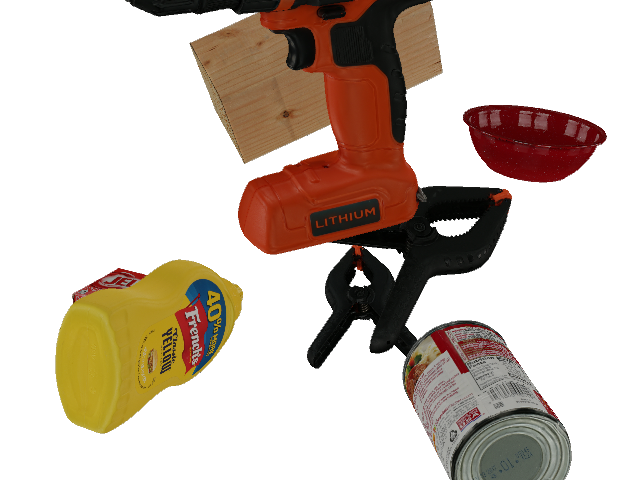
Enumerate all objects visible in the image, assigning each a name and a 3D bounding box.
[{"bbox_3d":[-0.175,0.057,1.000,0.089,0.030,0.073,13,23,22],"label":"gelatin box"},{"bbox_3d":[-0.002,-0.168,0.988,0.206,0.090,0.091,-25,-40,-5],"label":"wood block"},{"bbox_3d":[0.083,0.009,0.907,0.209,0.036,0.165,-16,51,-20],"label":"clamp"},{"bbox_3d":[-0.010,-0.087,0.571,0.184,0.188,0.057,-13,36,-18],"label":"power drill"},{"bbox_3d":[-0.116,0.066,0.804,0.058,0.096,0.191,13,19,25],"label":"mustard bottle"},{"bbox_3d":[0.238,-0.107,1.212,0.162,0.055,0.162,5,23,-2],"label":"bowl"},{"bbox_3d":[0.092,0.098,0.602,0.068,0.068,0.102,0,23,-11],"label":"soup can"},{"bbox_3d":[0.055,0.074,1.175,0.120,0.171,0.039,6,-42,4],"label":"clamp"}]
